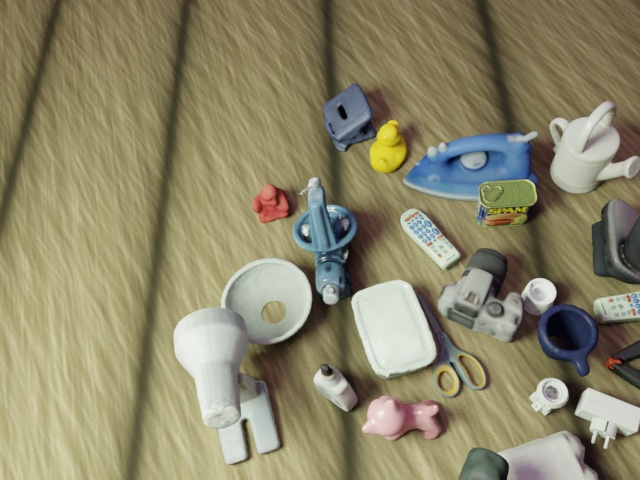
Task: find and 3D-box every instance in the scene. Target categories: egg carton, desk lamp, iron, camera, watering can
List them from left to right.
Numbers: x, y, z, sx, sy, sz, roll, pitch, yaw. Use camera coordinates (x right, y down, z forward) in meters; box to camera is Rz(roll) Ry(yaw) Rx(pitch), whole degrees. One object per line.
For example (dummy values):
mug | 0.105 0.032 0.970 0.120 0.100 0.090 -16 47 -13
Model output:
desk lamp | -0.148 0.236 0.925 0.118 0.214 0.203 -19 62 -1
iron | 0.289 -0.155 1.104 0.258 0.142 0.118 -4 62 7
camera | 0.294 0.086 1.001 0.143 0.101 0.137 23 68 19
egg carton | 0.339 0.361 0.869 0.150 0.069 0.107 -19 62 -1
watering can | 0.502 -0.174 1.051 0.172 0.194 0.101 23 68 19

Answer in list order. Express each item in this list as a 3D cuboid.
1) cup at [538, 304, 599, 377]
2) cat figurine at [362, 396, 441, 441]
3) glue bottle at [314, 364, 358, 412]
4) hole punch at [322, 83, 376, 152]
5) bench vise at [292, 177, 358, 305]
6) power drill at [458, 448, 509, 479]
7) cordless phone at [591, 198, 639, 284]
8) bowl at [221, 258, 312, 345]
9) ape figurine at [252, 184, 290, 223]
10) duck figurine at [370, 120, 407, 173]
cup | 0.404 0.175 0.941 0.091 0.095 0.117 -15 62 1
cat figurine | 0.130 0.281 0.915 0.127 0.118 0.067 -8 62 5
glue bottle | 0.020 0.229 0.926 0.078 0.173 0.037 35 73 23
hole punch | 0.059 -0.262 1.222 0.101 0.091 0.108 -20 62 -2
bench vise | 0.020 -0.001 1.019 0.121 0.220 0.207 -23 62 -4
power drill | 0.197 0.409 0.787 0.075 0.209 0.230 18 67 17
cordless phone | 0.532 -0.019 0.971 0.094 0.185 0.147 1 63 9
bowl | -0.091 0.122 1.055 0.167 0.075 0.167 -3 62 7
ape figurine | -0.098 -0.080 1.151 0.077 0.092 0.076 25 69 20
duck figurine | 0.140 -0.198 1.180 0.077 0.086 0.104 15 66 16
